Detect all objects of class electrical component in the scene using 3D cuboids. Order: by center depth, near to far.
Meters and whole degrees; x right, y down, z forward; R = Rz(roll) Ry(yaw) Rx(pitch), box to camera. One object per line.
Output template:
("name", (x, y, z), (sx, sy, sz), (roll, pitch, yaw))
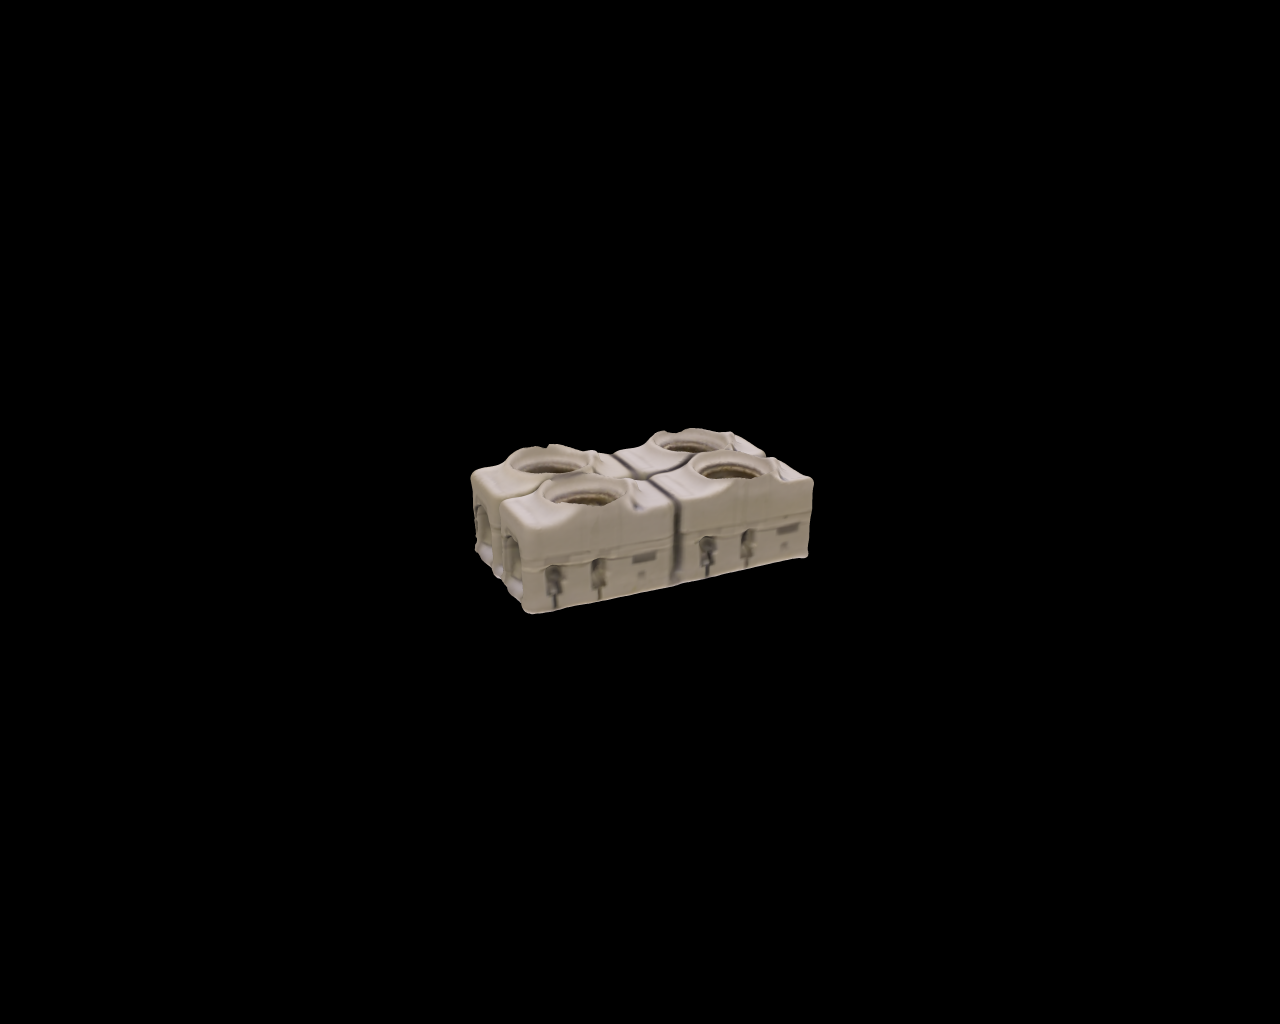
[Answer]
("electrical component", (0.001, -0.003, 0.650), (0.186, 0.060, 0.105), (-10, 24, -22))
